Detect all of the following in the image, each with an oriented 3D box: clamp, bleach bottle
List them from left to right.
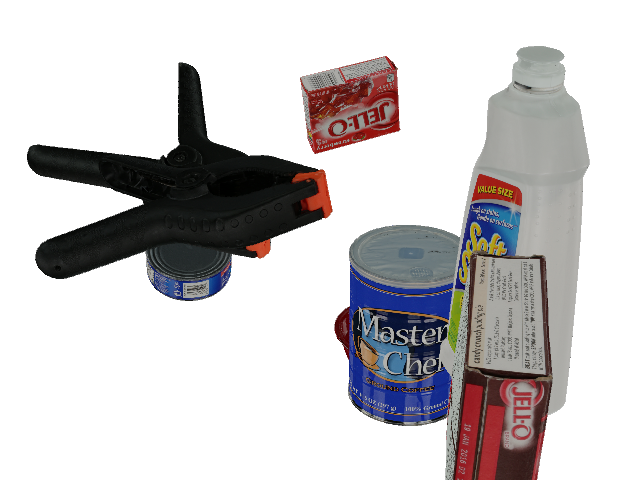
[{"bbox_3d":[-0.082,-0.016,0.631,0.172,0.039,0.120,-1,39,24],"label":"clamp"},{"bbox_3d":[-0.105,-0.061,0.841,0.210,0.036,0.164,32,58,26],"label":"clamp"},{"bbox_3d":[0.129,-0.006,0.701,0.068,0.251,0.103,-12,32,-18],"label":"bleach bottle"}]

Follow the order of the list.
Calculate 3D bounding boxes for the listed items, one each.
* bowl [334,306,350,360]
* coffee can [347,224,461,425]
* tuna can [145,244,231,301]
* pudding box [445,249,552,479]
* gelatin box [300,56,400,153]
[{"bbox_3d":[0.092,0.121,1.133,0.162,0.055,0.162,5,24,-3],"label":"bowl"},{"bbox_3d":[0.075,0.071,0.911,0.103,0.140,0.103,0,27,0],"label":"coffee can"},{"bbox_3d":[-0.131,0.020,1.064,0.086,0.034,0.086,3,44,-3],"label":"tuna can"},{"bbox_3d":[0.077,0.067,0.466,0.039,0.090,0.113,6,25,5],"label":"pudding box"},{"bbox_3d":[0.029,-0.127,1.003,0.089,0.073,0.030,-15,45,-8],"label":"gelatin box"}]
